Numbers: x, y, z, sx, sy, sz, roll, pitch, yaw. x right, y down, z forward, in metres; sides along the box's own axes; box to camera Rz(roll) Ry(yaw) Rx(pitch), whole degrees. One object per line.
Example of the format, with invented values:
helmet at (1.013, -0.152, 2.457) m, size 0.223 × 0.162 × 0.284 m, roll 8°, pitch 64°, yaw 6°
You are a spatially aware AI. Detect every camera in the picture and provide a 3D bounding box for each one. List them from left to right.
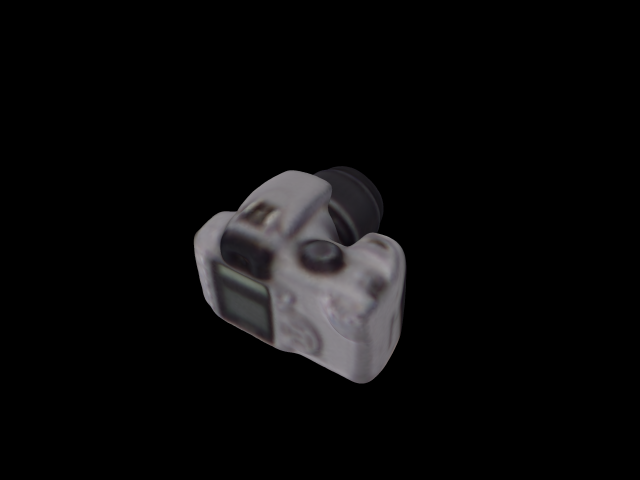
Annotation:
camera at (0.004, 0.001, 0.400) m, size 0.142 × 0.101 × 0.137 m, roll 22°, pitch 45°, yaw 24°
